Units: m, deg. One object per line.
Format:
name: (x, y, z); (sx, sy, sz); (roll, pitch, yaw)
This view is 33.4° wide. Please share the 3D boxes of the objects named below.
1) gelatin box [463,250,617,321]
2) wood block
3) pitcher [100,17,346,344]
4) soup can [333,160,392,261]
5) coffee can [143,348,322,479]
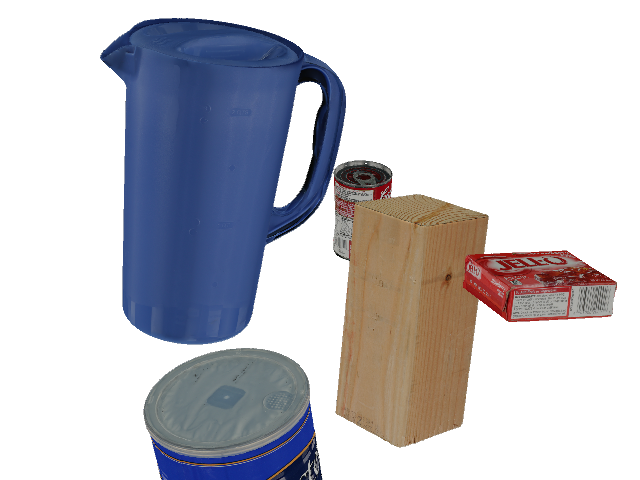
gelatin box: (0.160, 0.032, 0.787); (0.089, 0.030, 0.073); (-1, 18, -17)
wood block: (0.083, 0.071, 0.981); (0.090, 0.206, 0.090); (-9, 21, -42)
pitcher: (-0.083, -0.045, 0.842); (0.149, 0.243, 0.144); (21, 27, 25)
soup can: (0.048, -0.034, 1.252); (0.068, 0.102, 0.068); (1, 28, -1)
coffee can: (-0.049, 0.155, 0.684); (0.103, 0.140, 0.103); (-6, 28, 3)
